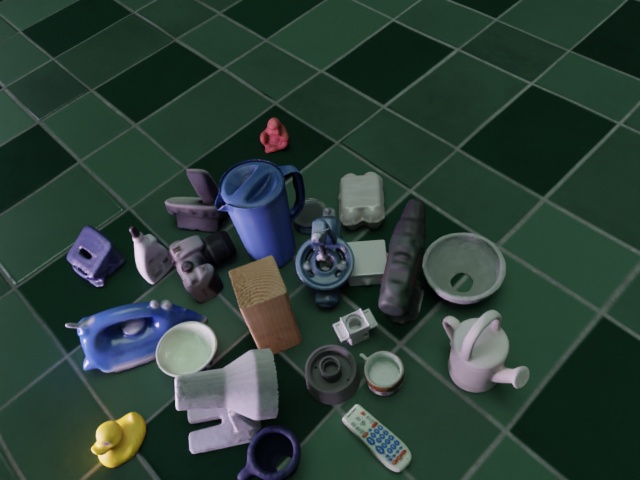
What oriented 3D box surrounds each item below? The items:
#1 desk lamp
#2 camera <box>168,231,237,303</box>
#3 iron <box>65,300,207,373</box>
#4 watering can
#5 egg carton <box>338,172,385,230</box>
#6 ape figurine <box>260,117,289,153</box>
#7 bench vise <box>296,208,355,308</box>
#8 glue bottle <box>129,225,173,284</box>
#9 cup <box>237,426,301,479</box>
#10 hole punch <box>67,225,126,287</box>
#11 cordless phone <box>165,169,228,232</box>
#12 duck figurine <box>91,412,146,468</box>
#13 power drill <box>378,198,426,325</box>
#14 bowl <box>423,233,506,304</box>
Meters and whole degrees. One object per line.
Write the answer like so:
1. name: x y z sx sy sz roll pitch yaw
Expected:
1. desk lamp: -0.159 0.284 1.006 0.203 0.214 0.117 -13 53 -2
2. camera: -0.252 0.040 1.266 0.137 0.101 0.143 -28 55 -12
3. iron: -0.372 0.169 1.164 0.258 0.142 0.118 -18 54 -5
4. watering can: 0.292 0.194 1.022 0.172 0.194 0.101 20 59 21
5. egg carton: 0.096 -0.093 1.334 0.107 0.069 0.150 -4 54 5
6. ape figurine: -0.116 -0.278 1.483 0.077 0.092 0.076 22 60 22
7. bench vise: -0.001 0.007 1.181 0.121 0.220 0.207 -15 54 -3
8. glue bottle: -0.377 0.023 1.251 0.037 0.173 0.078 30 63 26
9. cup: -0.083 0.389 0.993 0.118 0.095 0.091 -33 57 -16
10. hole punch: -0.519 0.037 1.312 0.108 0.091 0.101 30 63 26
11. cordless phone: -0.294 -0.109 1.327 0.147 0.185 0.094 2 55 10
12. duck figurine: -0.377 0.361 1.060 0.077 0.086 0.105 26 62 24
13. power drill: 0.166 0.062 1.125 0.075 0.209 0.230 9 56 14
14. bowl: 0.295 0.070 1.185 0.167 0.075 0.167 -4 54 5
